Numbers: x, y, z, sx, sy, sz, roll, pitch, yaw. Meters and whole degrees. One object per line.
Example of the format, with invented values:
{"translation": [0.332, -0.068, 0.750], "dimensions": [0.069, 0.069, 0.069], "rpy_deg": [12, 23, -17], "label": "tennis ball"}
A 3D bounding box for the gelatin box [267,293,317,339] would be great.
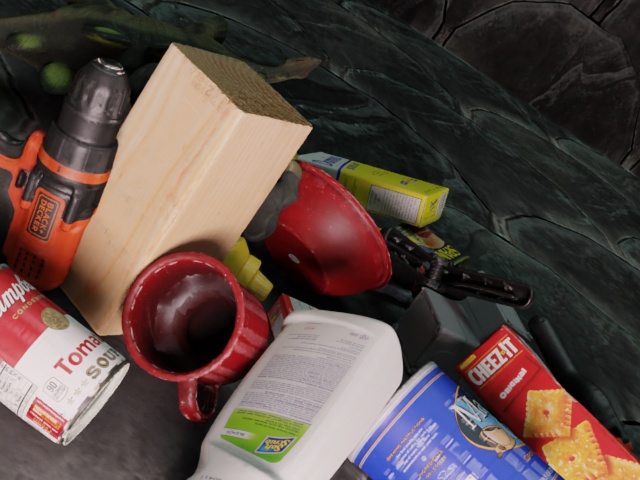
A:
{"translation": [0.000, 0.093, 0.962], "dimensions": [0.089, 0.030, 0.073], "rpy_deg": [26, 21, -24], "label": "gelatin box"}

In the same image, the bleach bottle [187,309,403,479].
{"translation": [-0.033, 0.134, 0.719], "dimensions": [0.103, 0.068, 0.250], "rpy_deg": [4, 26, 27], "label": "bleach bottle"}

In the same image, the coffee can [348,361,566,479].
{"translation": [0.106, 0.179, 0.832], "dimensions": [0.140, 0.103, 0.102], "rpy_deg": [41, 21, 15], "label": "coffee can"}

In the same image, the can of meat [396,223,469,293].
{"translation": [0.121, 0.023, 1.270], "dimensions": [0.084, 0.057, 0.102], "rpy_deg": [37, 18, 14], "label": "can of meat"}

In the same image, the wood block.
{"translation": [-0.111, -0.035, 0.811], "dimensions": [0.090, 0.206, 0.090], "rpy_deg": [45, 22, 25], "label": "wood block"}

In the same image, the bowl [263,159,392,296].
{"translation": [-0.007, 0.001, 1.047], "dimensions": [0.162, 0.162, 0.055], "rpy_deg": [42, 65, 16], "label": "bowl"}

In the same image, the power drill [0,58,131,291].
{"translation": [-0.238, -0.076, 0.766], "dimensions": [0.188, 0.185, 0.057], "rpy_deg": [28, 22, 6], "label": "power drill"}

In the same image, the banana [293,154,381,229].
{"translation": [0.008, -0.037, 1.210], "dimensions": [0.198, 0.070, 0.037], "rpy_deg": [45, 33, 11], "label": "banana"}

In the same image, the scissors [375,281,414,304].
{"translation": [0.076, 0.049, 1.198], "dimensions": [0.201, 0.016, 0.096], "rpy_deg": [27, 10, -46], "label": "scissors"}

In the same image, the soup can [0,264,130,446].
{"translation": [-0.179, 0.072, 0.669], "dimensions": [0.102, 0.069, 0.068], "rpy_deg": [37, 20, 2], "label": "soup can"}

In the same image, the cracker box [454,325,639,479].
{"translation": [0.235, 0.191, 0.983], "dimensions": [0.214, 0.072, 0.164], "rpy_deg": [49, 2, 32], "label": "cracker box"}

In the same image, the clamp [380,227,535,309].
{"translation": [0.112, 0.031, 1.111], "dimensions": [0.164, 0.036, 0.210], "rpy_deg": [25, -8, -11], "label": "clamp"}

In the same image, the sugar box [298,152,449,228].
{"translation": [0.059, -0.064, 1.297], "dimensions": [0.176, 0.048, 0.093], "rpy_deg": [20, 15, 19], "label": "sugar box"}

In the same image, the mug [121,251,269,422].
{"translation": [-0.086, 0.074, 0.782], "dimensions": [0.081, 0.093, 0.117], "rpy_deg": [44, 41, -68], "label": "mug"}

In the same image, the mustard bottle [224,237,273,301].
{"translation": [-0.125, -0.006, 0.939], "dimensions": [0.191, 0.058, 0.096], "rpy_deg": [34, 4, -5], "label": "mustard bottle"}

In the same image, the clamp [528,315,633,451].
{"translation": [0.266, 0.157, 1.119], "dimensions": [0.172, 0.039, 0.120], "rpy_deg": [48, -18, 58], "label": "clamp"}
